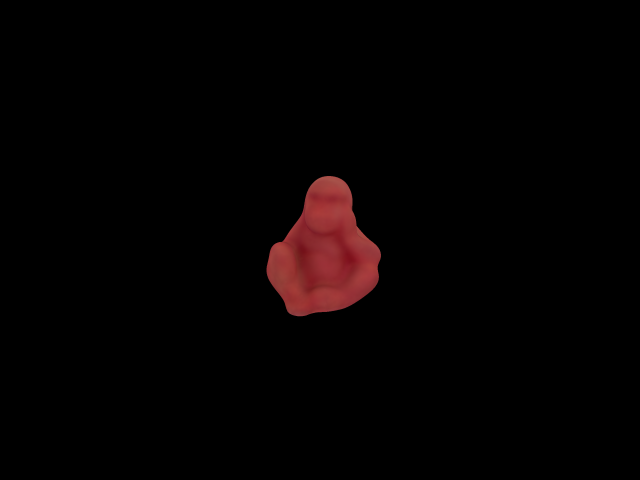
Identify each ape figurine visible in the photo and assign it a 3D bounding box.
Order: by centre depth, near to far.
[{"bbox_3d":[0.004,0.001,0.400,0.077,0.092,0.076,1,5,8],"label":"ape figurine"}]
